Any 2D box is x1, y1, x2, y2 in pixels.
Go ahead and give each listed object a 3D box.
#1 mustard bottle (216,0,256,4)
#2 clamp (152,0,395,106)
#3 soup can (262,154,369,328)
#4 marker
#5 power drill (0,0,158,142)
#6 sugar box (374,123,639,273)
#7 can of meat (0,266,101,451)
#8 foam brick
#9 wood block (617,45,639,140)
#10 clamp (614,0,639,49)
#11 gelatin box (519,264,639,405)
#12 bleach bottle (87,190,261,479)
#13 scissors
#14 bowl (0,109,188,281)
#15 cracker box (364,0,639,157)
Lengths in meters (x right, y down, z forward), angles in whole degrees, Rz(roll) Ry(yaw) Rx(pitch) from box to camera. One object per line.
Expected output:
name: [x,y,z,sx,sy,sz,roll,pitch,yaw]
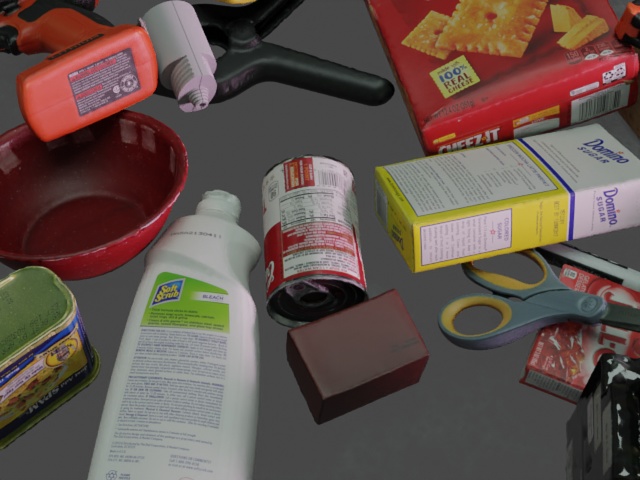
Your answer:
mustard bottle: [-0.114,-0.243,0.867,0.192,0.058,0.096,20,52,32]
clamp: [-0.057,-0.163,0.847,0.210,0.036,0.164,-7,57,-4]
soup can: [-0.005,0.001,0.726,0.068,0.068,0.102,-2,57,-4]
marker: [0.195,0.020,0.749,0.121,0.020,0.020,22,59,12]
power drill: [-0.220,-0.142,0.787,0.184,0.057,0.188,-31,45,-21]
sugar box: [0.134,-0.032,0.748,0.176,0.048,0.093,-9,31,-10]
can of meat: [-0.192,0.073,0.663,0.102,0.084,0.057,-37,65,-22]
foam brick: [0.023,0.076,0.687,0.078,0.051,0.053,-20,66,-15]
wood block: [0.312,-0.068,0.768,0.090,0.091,0.206,-19,59,-15]
clamp: [0.294,-0.140,0.737,0.171,0.039,0.120,-8,53,-8]
gelatin box: [0.182,0.067,0.712,0.073,0.030,0.089,22,59,11]
bleach bottle: [-0.077,0.075,0.679,0.102,0.068,0.250,6,55,3]
scissors: [0.156,0.056,0.682,0.096,0.016,0.202,-45,43,-13]
bowl: [-0.166,-0.023,0.729,0.162,0.055,0.162,-3,42,3]
cracker box: [0.126,-0.175,0.821,0.164,0.072,0.214,-19,60,3]
